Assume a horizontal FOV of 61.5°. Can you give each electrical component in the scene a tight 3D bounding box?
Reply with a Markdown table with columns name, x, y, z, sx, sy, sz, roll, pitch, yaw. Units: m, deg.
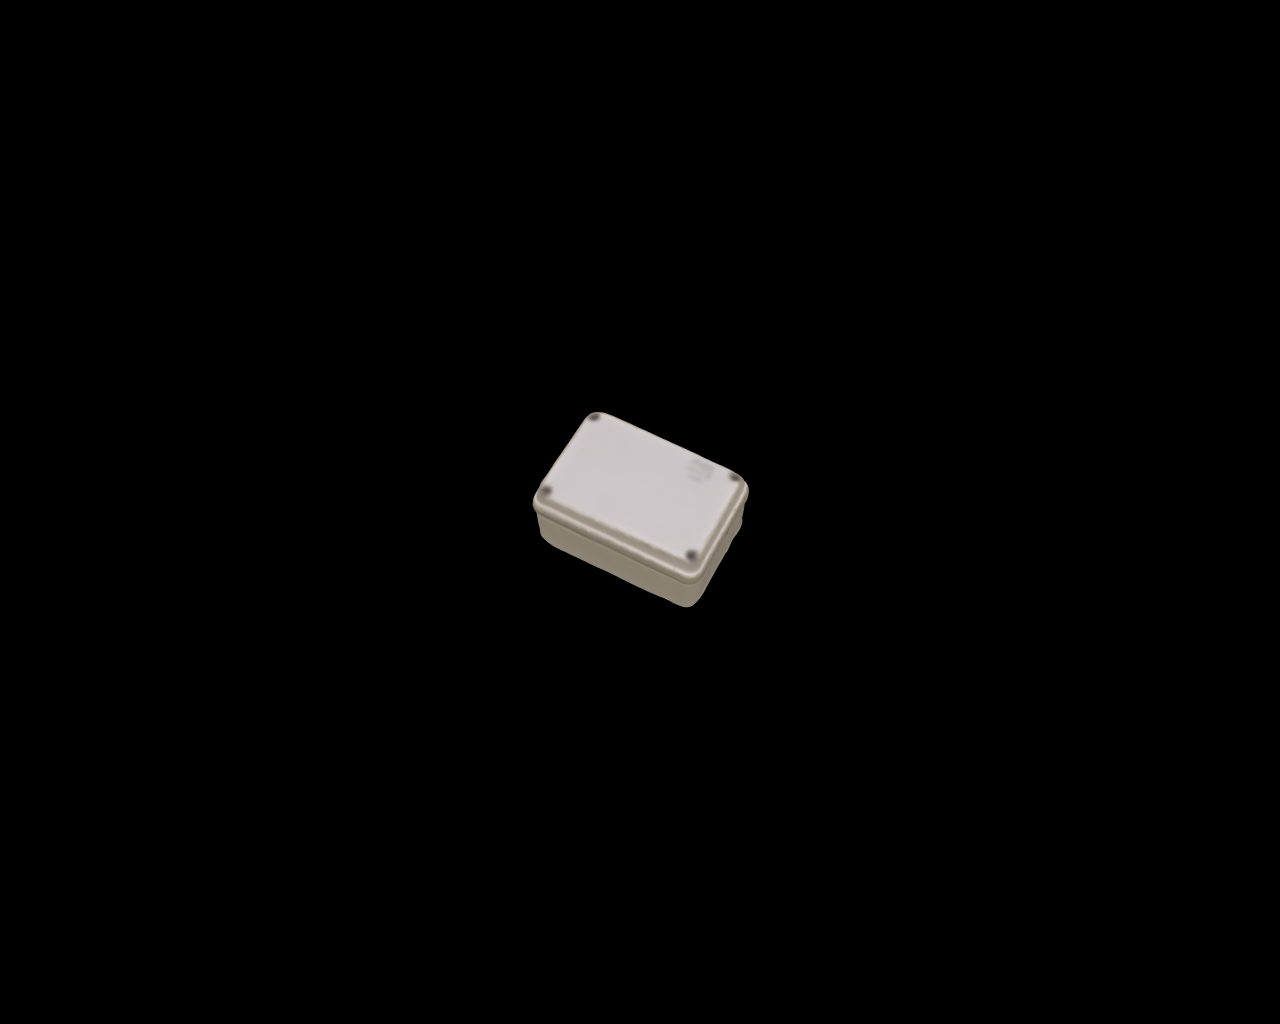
| name | x | y | z | sx | sy | sz | roll | pitch | yaw |
| --- | --- | --- | --- | --- | --- | --- | --- | --- | --- |
| electrical component | 0.001 | -0.003 | 0.650 | 0.113 | 0.078 | 0.057 | 25 | -27 | 14 |
